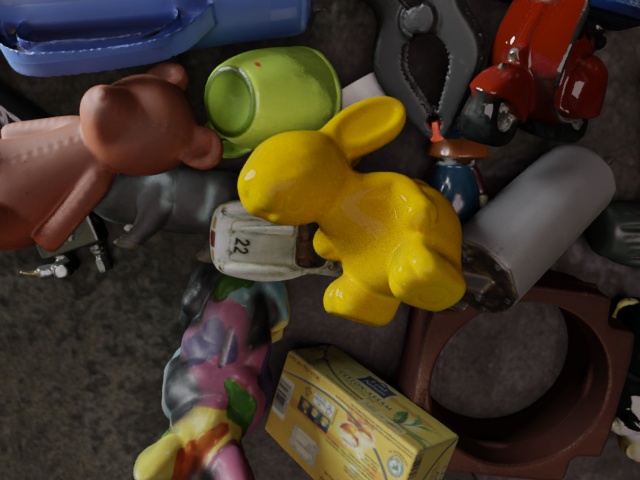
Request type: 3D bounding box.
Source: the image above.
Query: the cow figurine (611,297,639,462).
[{"bbox_3d":[0.329,0.146,0.557,0.098,0.068,0.167,17,99,0],"label":"cow figurine"}]

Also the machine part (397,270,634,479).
[{"bbox_3d":[0.187,0.128,0.542,0.201,0.087,0.201,7,105,-3],"label":"machine part"}]

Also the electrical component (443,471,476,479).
[{"bbox_3d":[0.140,0.259,0.603,0.063,0.021,0.094,-31,101,6],"label":"electrical component"}]

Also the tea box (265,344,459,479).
[{"bbox_3d":[0.032,0.182,0.508,0.068,0.170,0.098,4,110,-46],"label":"tea box"}]

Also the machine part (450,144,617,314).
[{"bbox_3d":[0.183,-0.014,0.472,0.243,0.079,0.079,-38,103,-26],"label":"machine part"}]

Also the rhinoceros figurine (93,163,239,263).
[{"bbox_3d":[-0.154,-0.048,0.498,0.190,0.073,0.112,18,104,-5],"label":"rhinoceros figurine"}]

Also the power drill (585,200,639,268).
[{"bbox_3d":[0.381,-0.061,0.511,0.232,0.086,0.207,-1,111,2],"label":"power drill"}]

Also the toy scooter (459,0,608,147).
[{"bbox_3d":[0.188,-0.148,0.440,0.184,0.075,0.135,-12,122,-42],"label":"toy scooter"}]

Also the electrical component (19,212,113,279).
[{"bbox_3d":[-0.254,-0.008,0.519,0.078,0.045,0.102,-11,103,3],"label":"electrical component"}]

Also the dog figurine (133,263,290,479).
[{"bbox_3d":[-0.088,0.124,0.467,0.108,0.219,0.191,15,103,-8],"label":"dog figurine"}]

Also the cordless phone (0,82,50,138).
[{"bbox_3d":[-0.292,-0.159,0.476,0.184,0.089,0.146,37,100,-20],"label":"cordless phone"}]

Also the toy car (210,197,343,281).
[{"bbox_3d":[-0.001,-0.001,0.496,0.202,0.056,0.073,1,102,-26],"label":"toy car"}]

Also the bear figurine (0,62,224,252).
[{"bbox_3d":[-0.185,-0.069,0.398,0.196,0.132,0.120,-26,74,8],"label":"bear figurine"}]

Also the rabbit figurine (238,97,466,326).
[{"bbox_3d":[0.025,-0.032,0.411,0.173,0.122,0.162,25,68,-22],"label":"rabbit figurine"}]

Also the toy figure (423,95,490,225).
[{"bbox_3d":[0.127,-0.066,0.509,0.064,0.058,0.154,2,99,-5],"label":"toy figure"}]

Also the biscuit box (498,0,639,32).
[{"bbox_3d":[0.192,-0.238,0.467,0.203,0.063,0.059,14,102,-5],"label":"biscuit box"}]
